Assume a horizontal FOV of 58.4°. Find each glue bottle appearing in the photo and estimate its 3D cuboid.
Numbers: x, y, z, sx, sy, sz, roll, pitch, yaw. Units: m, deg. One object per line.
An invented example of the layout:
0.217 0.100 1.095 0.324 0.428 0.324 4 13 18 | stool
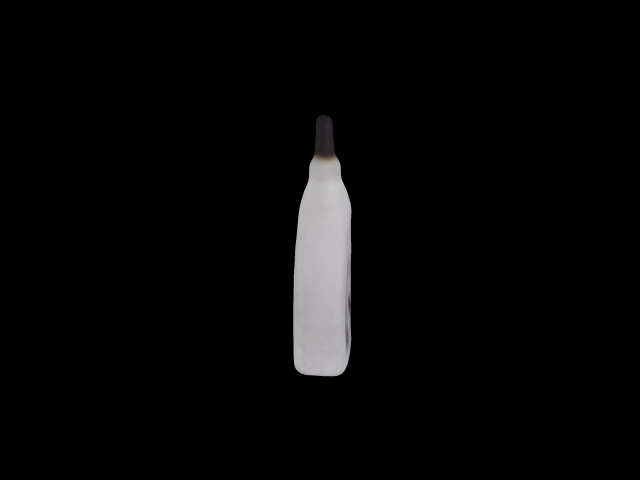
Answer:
0.004 0.001 0.400 0.037 0.173 0.078 1 11 7 | glue bottle
